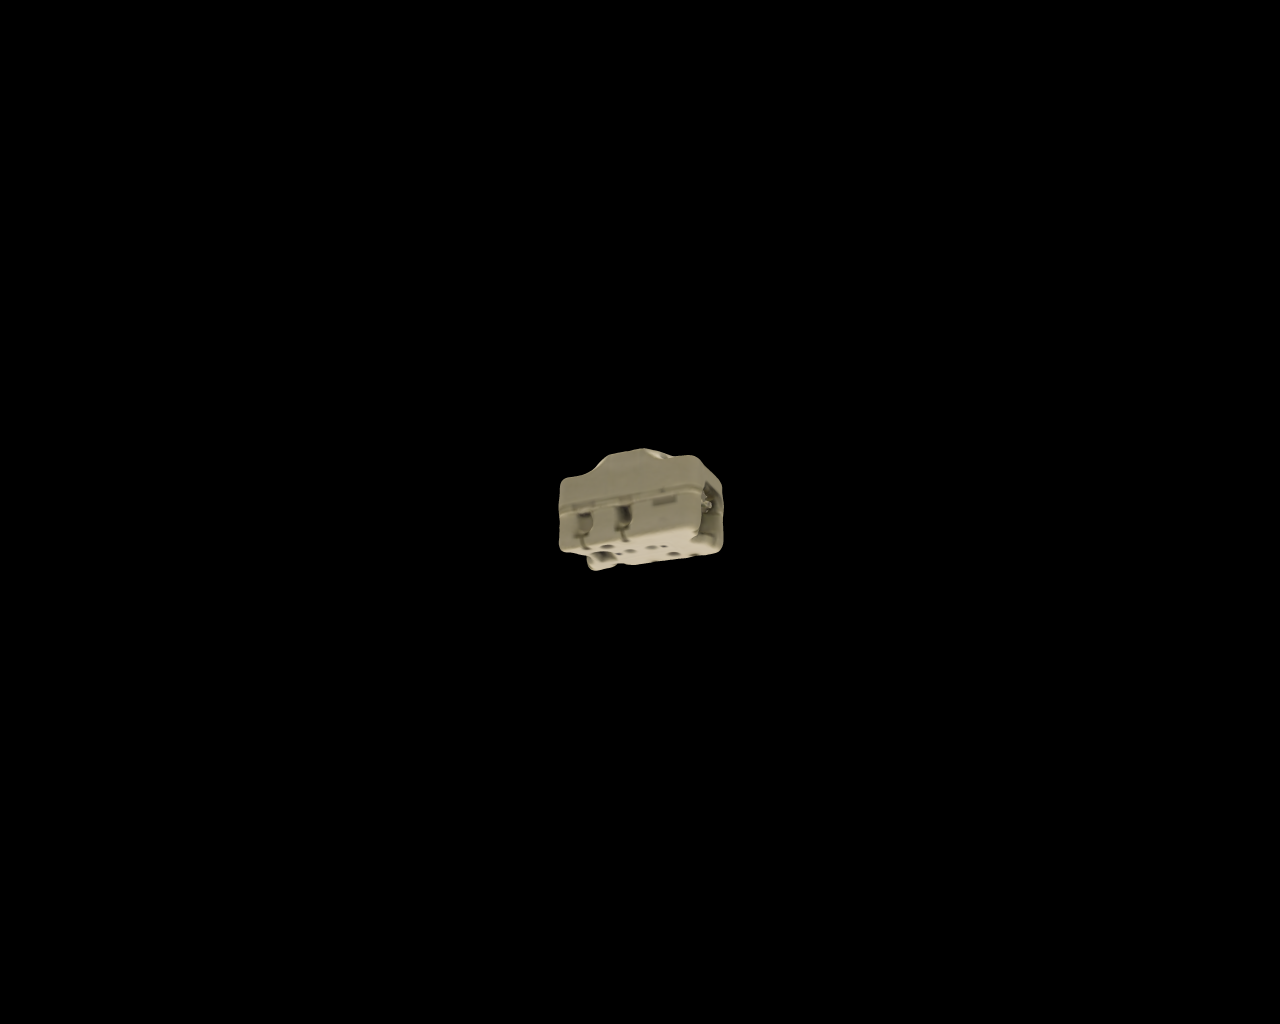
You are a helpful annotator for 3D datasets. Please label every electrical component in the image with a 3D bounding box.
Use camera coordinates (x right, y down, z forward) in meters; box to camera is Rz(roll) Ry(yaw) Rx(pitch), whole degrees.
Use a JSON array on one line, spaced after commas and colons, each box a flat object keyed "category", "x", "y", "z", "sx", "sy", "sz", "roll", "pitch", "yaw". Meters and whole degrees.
[{"category": "electrical component", "x": 0.001, "y": -0.003, "z": 0.650, "sx": 0.089, "sy": 0.056, "sz": 0.050, "roll": -9, "pitch": -24, "yaw": 22}]
